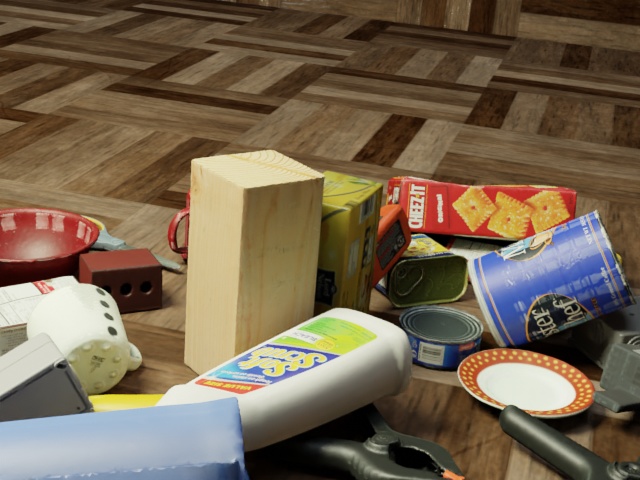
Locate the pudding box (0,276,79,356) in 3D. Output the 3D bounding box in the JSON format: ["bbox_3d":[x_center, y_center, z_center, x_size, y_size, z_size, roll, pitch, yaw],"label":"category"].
[{"bbox_3d":[-0.280,0.076,1.057,0.113,0.039,0.090,-11,27,-31],"label":"pudding box"}]

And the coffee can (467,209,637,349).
[{"bbox_3d":[0.234,0.042,1.082,0.140,0.103,0.102,-23,16,15],"label":"coffee can"}]

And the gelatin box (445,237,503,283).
[{"bbox_3d":[0.192,0.028,1.288,0.089,0.030,0.073,11,21,14],"label":"gelatin box"}]

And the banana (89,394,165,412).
[{"bbox_3d":[-0.125,0.144,0.915,0.197,0.037,0.070,0,23,-11],"label":"banana"}]

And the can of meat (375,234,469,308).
[{"bbox_3d":[0.105,0.033,1.222,0.102,0.057,0.084,-5,22,-25],"label":"can of meat"}]

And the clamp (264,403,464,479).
[{"bbox_3d":[0.053,0.173,0.878,0.172,0.039,0.120,16,29,33],"label":"clamp"}]

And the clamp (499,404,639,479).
[{"bbox_3d":[0.254,0.196,0.861,0.164,0.036,0.210,1,24,-12],"label":"clamp"}]

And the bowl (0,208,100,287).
[{"bbox_3d":[-0.324,0.016,1.175,0.162,0.055,0.162,4,21,-2],"label":"bowl"}]

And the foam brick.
[{"bbox_3d":[-0.212,0.044,1.131,0.078,0.053,0.051,-6,24,-25],"label":"foam brick"}]

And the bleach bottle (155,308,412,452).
[{"bbox_3d":[-0.041,0.128,0.869,0.103,0.068,0.250,18,27,40],"label":"bleach bottle"}]

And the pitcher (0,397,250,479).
[{"bbox_3d":[-0.165,0.173,0.698,0.242,0.149,0.145,-2,28,-9],"label":"pitcher"}]

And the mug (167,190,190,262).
[{"bbox_3d":[-0.129,-0.017,1.264,0.117,0.081,0.093,-11,26,-35],"label":"mug"}]

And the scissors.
[{"bbox_3d":[-0.260,0.009,1.261,0.096,0.016,0.202,-16,29,-39],"label":"scissors"}]

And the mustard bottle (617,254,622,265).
[{"bbox_3d":[0.290,0.045,1.227,0.191,0.058,0.096,-15,24,-42],"label":"mustard bottle"}]

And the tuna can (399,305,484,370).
[{"bbox_3d":[0.122,0.099,1.086,0.086,0.034,0.086,4,21,-2],"label":"tuna can"}]

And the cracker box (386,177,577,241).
[{"bbox_3d":[0.195,-0.039,1.342,0.213,0.072,0.164,5,2,-2],"label":"cracker box"}]

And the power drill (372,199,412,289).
[{"bbox_3d":[-0.008,0.001,1.189,0.188,0.057,0.184,15,52,38],"label":"power drill"}]

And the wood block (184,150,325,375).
[{"bbox_3d":[-0.063,0.031,0.984,0.090,0.206,0.091,-11,26,-35],"label":"wood block"}]
